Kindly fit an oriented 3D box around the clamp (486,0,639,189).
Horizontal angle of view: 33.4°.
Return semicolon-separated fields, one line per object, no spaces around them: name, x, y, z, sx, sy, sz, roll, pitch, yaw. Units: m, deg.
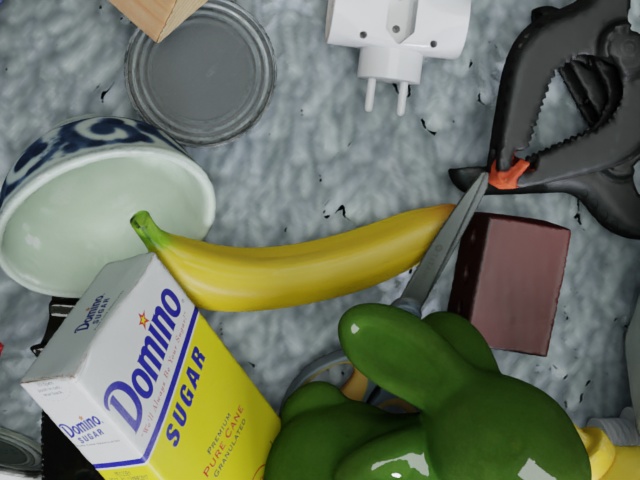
clamp;0.163;-0.116;0.598;0.210;0.036;0.164;-41;93;-4

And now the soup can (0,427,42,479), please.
soup can;-0.200;0.164;0.608;0.068;0.068;0.102;21;93;-7

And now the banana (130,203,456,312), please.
banana;-0.012;0.011;0.611;0.197;0.070;0.037;-4;57;-21

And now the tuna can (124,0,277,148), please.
tuna can;-0.068;-0.096;0.612;0.086;0.034;0.086;0;95;-5

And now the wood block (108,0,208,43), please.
wood block;-0.123;-0.214;0.544;0.206;0.091;0.090;42;56;-2

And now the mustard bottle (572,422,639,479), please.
mustard bottle;0.179;0.170;0.577;0.096;0.058;0.191;-40;98;-6

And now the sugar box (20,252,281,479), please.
sugar box;-0.073;0.102;0.576;0.048;0.093;0.176;-12;124;33

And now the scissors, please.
scissors;0.058;0.061;0.627;0.096;0.016;0.202;40;104;-15

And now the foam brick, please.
foam brick;0.110;0.024;0.629;0.051;0.053;0.078;10;94;-6

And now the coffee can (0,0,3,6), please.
coffee can;-0.229;-0.123;0.561;0.102;0.103;0.140;31;92;-7

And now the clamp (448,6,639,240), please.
clamp;0.173;-0.061;0.635;0.171;0.039;0.120;19;97;-8

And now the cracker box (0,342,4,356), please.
cracker box;-0.299;0.090;0.562;0.214;0.072;0.164;22;93;12
